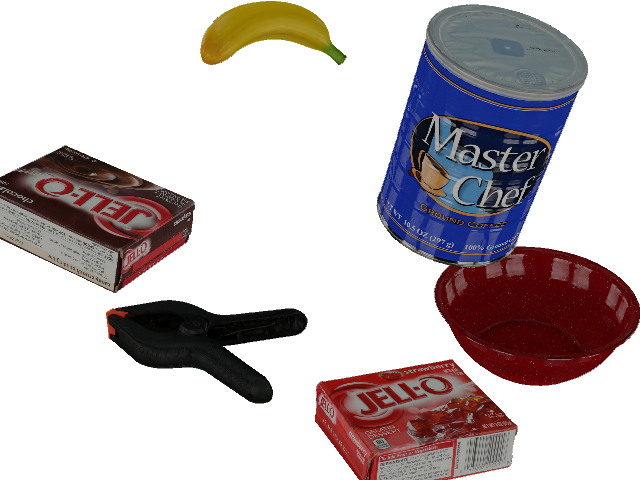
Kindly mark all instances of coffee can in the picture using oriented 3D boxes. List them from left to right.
[{"bbox_3d":[0.102,-0.068,0.701,0.102,0.140,0.103,9,39,-7],"label":"coffee can"}]

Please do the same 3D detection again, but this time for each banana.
[{"bbox_3d":[-0.052,-0.204,1.042,0.197,0.070,0.037,-12,-33,-46],"label":"banana"}]

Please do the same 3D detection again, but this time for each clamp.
[{"bbox_3d":[-0.097,0.081,0.917,0.172,0.039,0.120,16,27,18],"label":"clamp"}]

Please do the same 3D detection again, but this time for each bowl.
[{"bbox_3d":[0.171,0.068,0.861,0.162,0.055,0.162,0,31,0],"label":"bowl"}]

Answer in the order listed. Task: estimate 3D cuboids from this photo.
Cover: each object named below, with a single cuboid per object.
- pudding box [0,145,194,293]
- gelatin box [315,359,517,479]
[{"bbox_3d":[-0.155,-0.017,0.713,0.114,0.039,0.089,21,29,17],"label":"pudding box"},{"bbox_3d":[0.051,0.100,0.585,0.089,0.030,0.073,-6,26,-22],"label":"gelatin box"}]
